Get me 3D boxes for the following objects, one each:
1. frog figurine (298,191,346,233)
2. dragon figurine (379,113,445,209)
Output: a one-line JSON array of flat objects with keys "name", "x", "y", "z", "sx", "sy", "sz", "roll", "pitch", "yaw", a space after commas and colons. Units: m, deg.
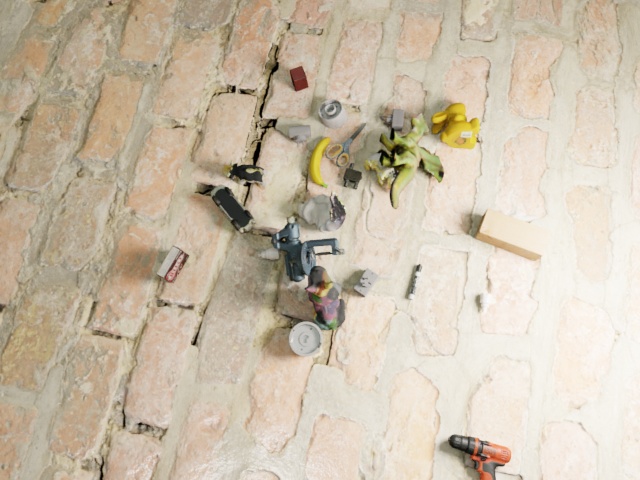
[{"name": "frog figurine", "x": 0.005, "y": -0.089, "z": 1.766, "sx": 0.158, "sy": 0.139, "sz": 0.122, "roll": -16, "pitch": -13, "yaw": 38}, {"name": "dragon figurine", "x": 0.325, "y": -0.261, "z": 1.742, "sx": 0.242, "sy": 0.418, "sz": 0.120, "roll": 11, "pitch": -27, "yaw": -20}]
